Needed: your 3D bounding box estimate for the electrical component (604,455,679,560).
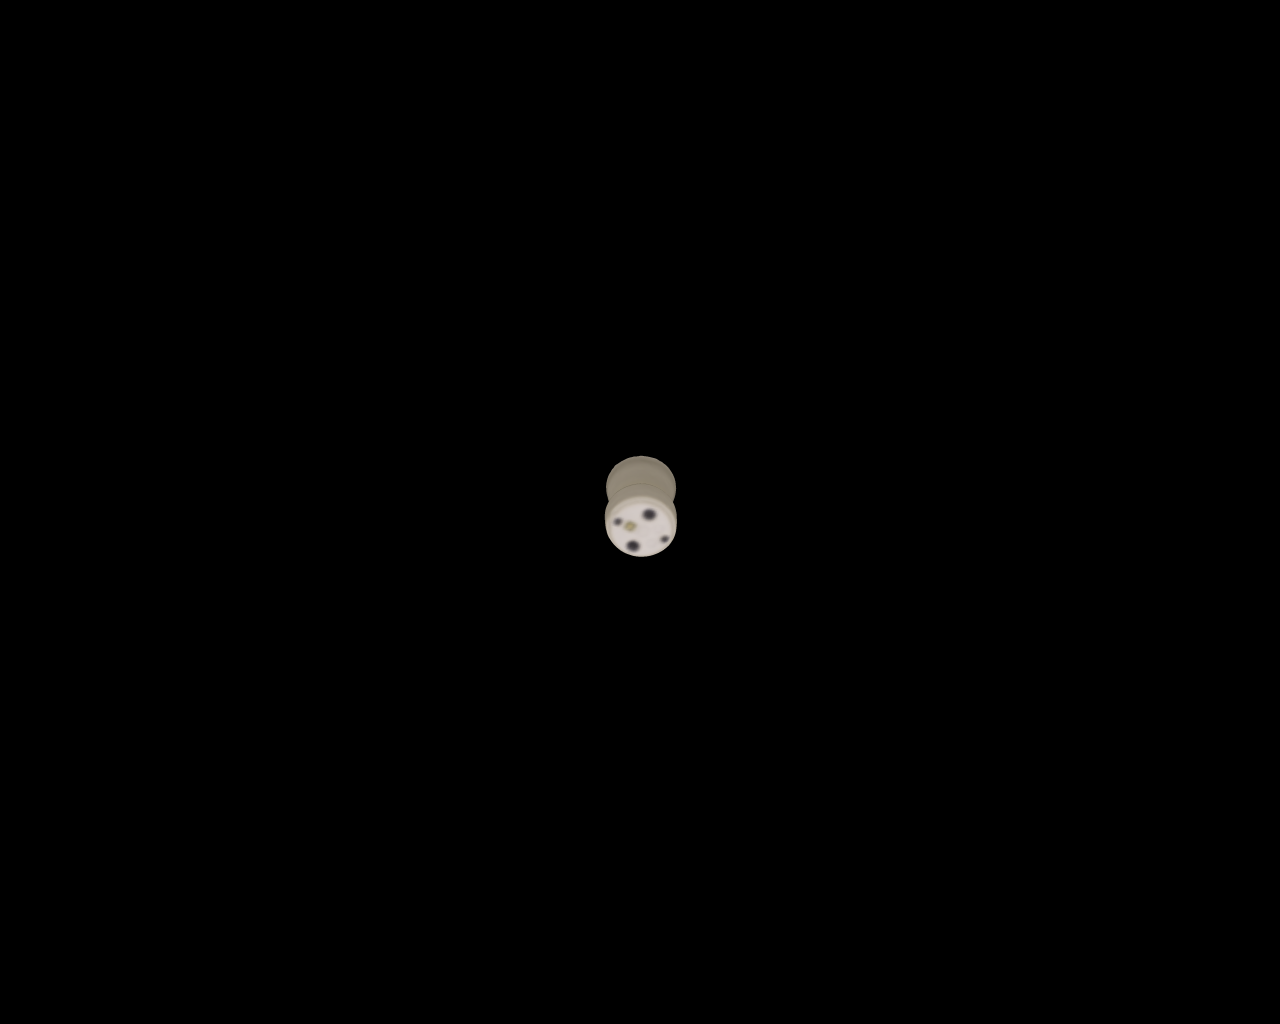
[{"bbox_3d":[0.001,-0.003,0.650,0.045,0.044,0.055,0,30,0],"label":"electrical component"}]
